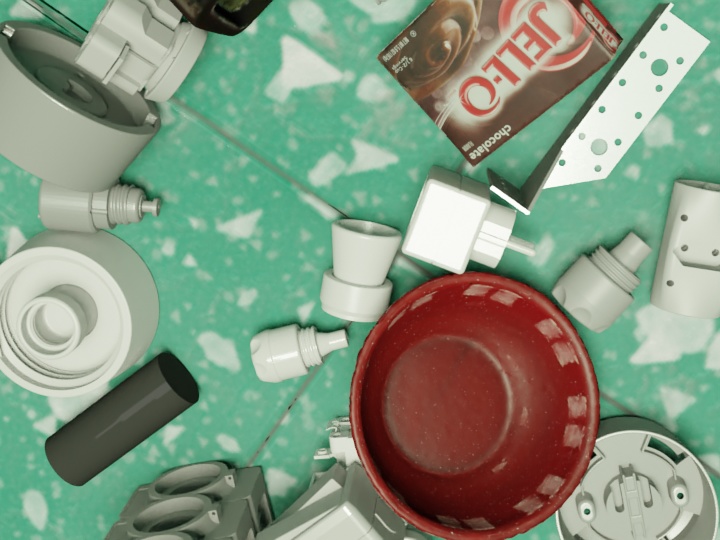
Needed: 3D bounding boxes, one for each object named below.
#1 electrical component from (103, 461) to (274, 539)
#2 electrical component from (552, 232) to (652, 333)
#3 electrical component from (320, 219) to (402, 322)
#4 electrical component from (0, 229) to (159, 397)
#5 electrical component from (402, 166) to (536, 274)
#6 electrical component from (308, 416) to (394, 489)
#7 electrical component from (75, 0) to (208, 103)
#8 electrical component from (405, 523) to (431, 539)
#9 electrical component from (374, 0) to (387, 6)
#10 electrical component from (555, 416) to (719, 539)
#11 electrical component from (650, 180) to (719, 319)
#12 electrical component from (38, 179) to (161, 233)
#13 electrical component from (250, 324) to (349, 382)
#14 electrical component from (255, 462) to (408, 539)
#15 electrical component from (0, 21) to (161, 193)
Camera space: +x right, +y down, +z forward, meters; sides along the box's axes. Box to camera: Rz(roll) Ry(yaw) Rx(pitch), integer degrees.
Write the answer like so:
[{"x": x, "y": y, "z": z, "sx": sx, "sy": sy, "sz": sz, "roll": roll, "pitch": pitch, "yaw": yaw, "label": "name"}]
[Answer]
[{"x": -0.112, "y": 0.180, "z": 0.672, "sx": 0.089, "sy": 0.150, "sz": 0.061, "roll": -11, "pitch": 103, "yaw": 7, "label": "electrical component"}, {"x": 0.153, "y": 0.005, "z": 0.663, "sx": 0.043, "sy": 0.043, "sz": 0.062, "roll": 40, "pitch": 101, "yaw": -5, "label": "electrical component"}, {"x": 0.000, "y": 0.000, "z": 0.675, "sx": 0.045, "sy": 0.045, "sz": 0.055, "roll": 11, "pitch": 104, "yaw": 2, "label": "electrical component"}, {"x": -0.190, "y": 0.030, "z": 0.690, "sx": 0.108, "sy": 0.060, "sz": 0.108, "roll": 1, "pitch": 103, "yaw": 5, "label": "electrical component"}, {"x": 0.070, "y": -0.025, "z": 0.652, "sx": 0.077, "sy": 0.065, "sz": 0.047, "roll": 21, "pitch": 104, "yaw": 1, "label": "electrical component"}, {"x": 0.005, "y": 0.129, "z": 0.705, "sx": 0.081, "sy": 0.042, "sz": 0.063, "roll": -5, "pitch": 103, "yaw": 6, "label": "electrical component"}, {"x": -0.129, "y": -0.137, "z": 0.643, "sx": 0.057, "sy": 0.078, "sz": 0.058, "roll": 31, "pitch": 132, "yaw": -21, "label": "electrical component"}, {"x": 0.030, "y": 0.185, "z": 0.714, "sx": 0.040, "sy": 0.046, "sz": 0.040, "roll": 1, "pitch": 103, "yaw": 5, "label": "electrical component"}, {"x": 0.026, "y": -0.187, "z": 0.629, "sx": 0.081, "sy": 0.043, "sz": 0.043, "roll": -28, "pitch": 99, "yaw": 11, "label": "electrical component"}, {"x": 0.172, "y": 0.145, "z": 0.683, "sx": 0.099, "sy": 0.064, "sz": 0.099, "roll": 1, "pitch": 103, "yaw": 4, "label": "electrical component"}, {"x": 0.223, "y": -0.010, "z": 0.653, "sx": 0.079, "sy": 0.043, "sz": 0.077, "roll": 9, "pitch": 104, "yaw": 3, "label": "electrical component"}, {"x": -0.166, "y": -0.043, "z": 0.681, "sx": 0.078, "sy": 0.040, "sz": 0.040, "roll": 5, "pitch": 103, "yaw": 3, "label": "electrical component"}, {"x": -0.038, "y": 0.051, "z": 0.695, "sx": 0.061, "sy": 0.035, "sz": 0.035, "roll": -14, "pitch": 101, "yaw": 6, "label": "electrical component"}, {"x": -0.026, "y": 0.172, "z": 0.663, "sx": 0.096, "sy": 0.061, "sz": 0.061, "roll": -38, "pitch": 98, "yaw": 13, "label": "electrical component"}, {"x": -0.181, "y": -0.091, "z": 0.640, "sx": 0.108, "sy": 0.108, "sz": 0.060, "roll": 37, "pitch": 110, "yaw": -4, "label": "electrical component"}]
